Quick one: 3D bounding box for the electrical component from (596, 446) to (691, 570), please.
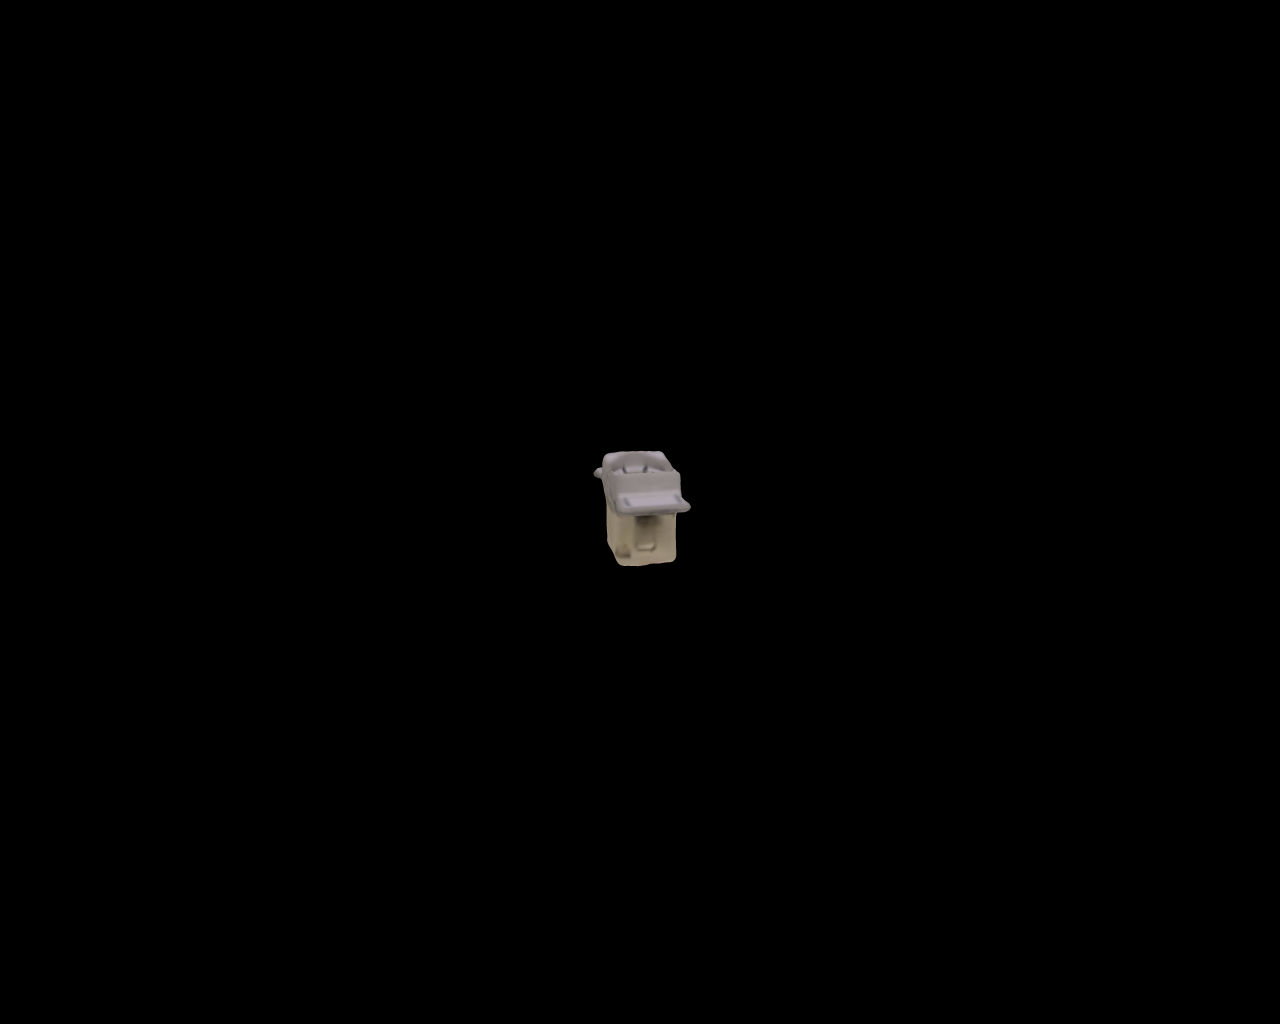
[{"bbox_3d":[0.001,-0.003,0.650,0.042,0.063,0.081,-4,21,-11],"label":"electrical component"}]
